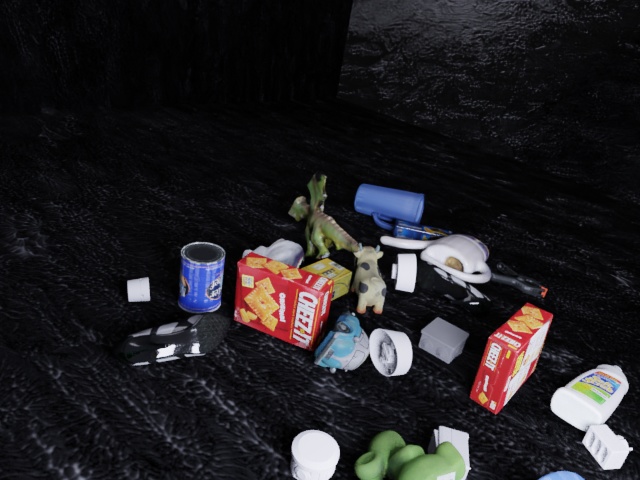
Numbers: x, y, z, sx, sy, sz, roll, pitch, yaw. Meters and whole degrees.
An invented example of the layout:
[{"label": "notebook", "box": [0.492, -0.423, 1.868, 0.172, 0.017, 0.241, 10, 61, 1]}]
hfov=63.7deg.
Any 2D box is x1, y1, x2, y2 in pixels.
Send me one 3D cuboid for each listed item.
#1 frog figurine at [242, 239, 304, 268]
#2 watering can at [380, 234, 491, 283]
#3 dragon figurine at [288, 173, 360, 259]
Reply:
[{"label": "frog figurine", "box": [-0.128, 0.047, 1.400, 0.160, 0.120, 0.140, 25, 46, 5]}, {"label": "watering can", "box": [0.380, 0.036, 1.612, 0.351, 0.102, 0.226, 27, 29, 30]}, {"label": "dragon figurine", "box": [0.005, -0.075, 1.495, 0.123, 0.243, 0.408, -12, 2, -25]}]
